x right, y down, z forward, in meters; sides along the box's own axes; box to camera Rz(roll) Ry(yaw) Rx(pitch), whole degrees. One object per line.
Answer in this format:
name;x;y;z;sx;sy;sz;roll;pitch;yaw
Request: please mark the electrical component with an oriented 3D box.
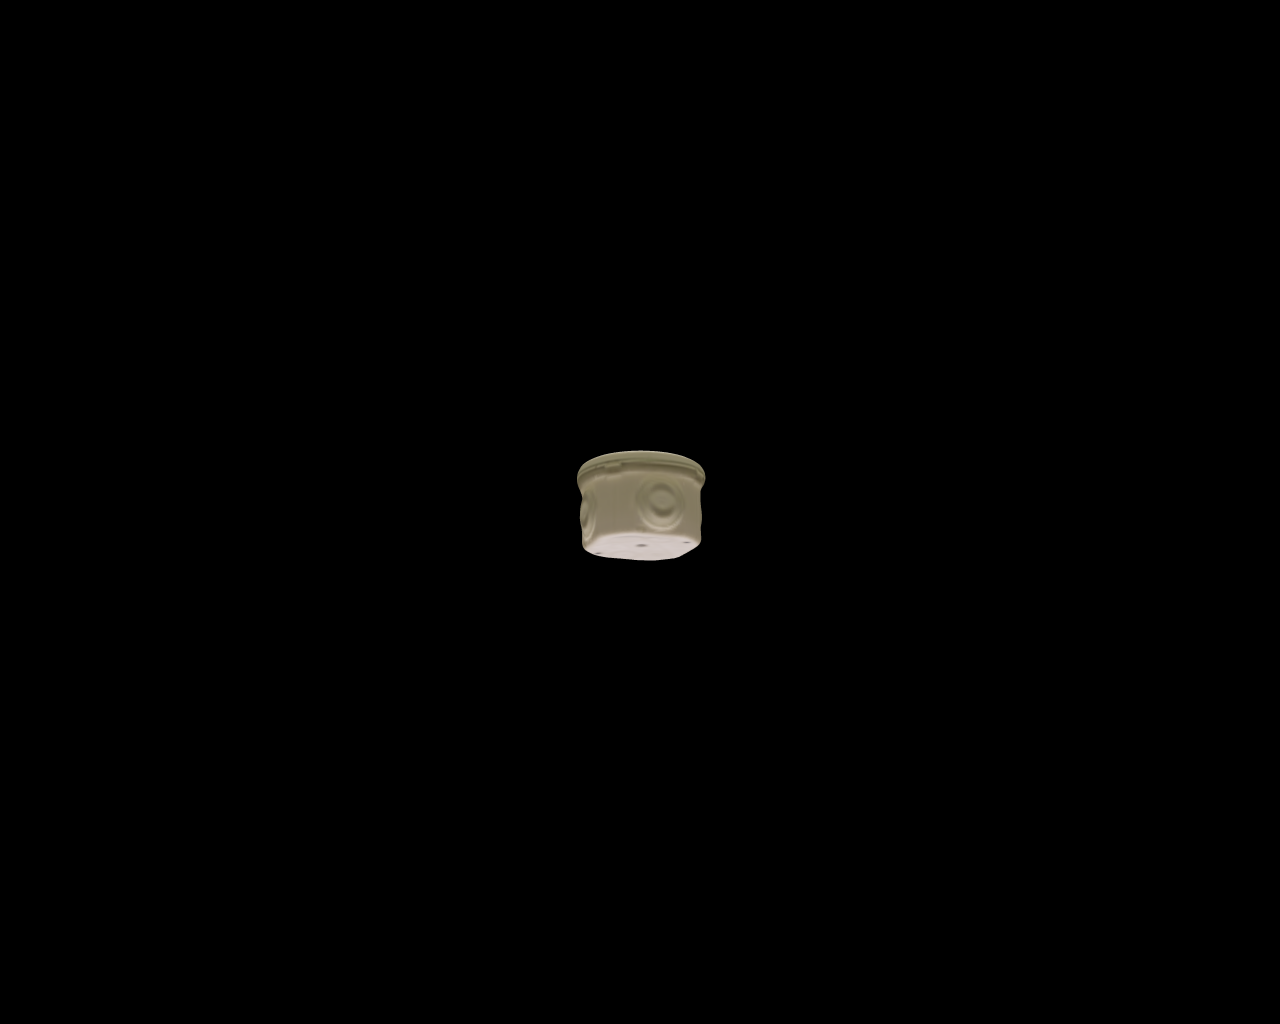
electrical component;0.001;-0.003;0.650;0.080;0.051;0.080;0;-16;0
